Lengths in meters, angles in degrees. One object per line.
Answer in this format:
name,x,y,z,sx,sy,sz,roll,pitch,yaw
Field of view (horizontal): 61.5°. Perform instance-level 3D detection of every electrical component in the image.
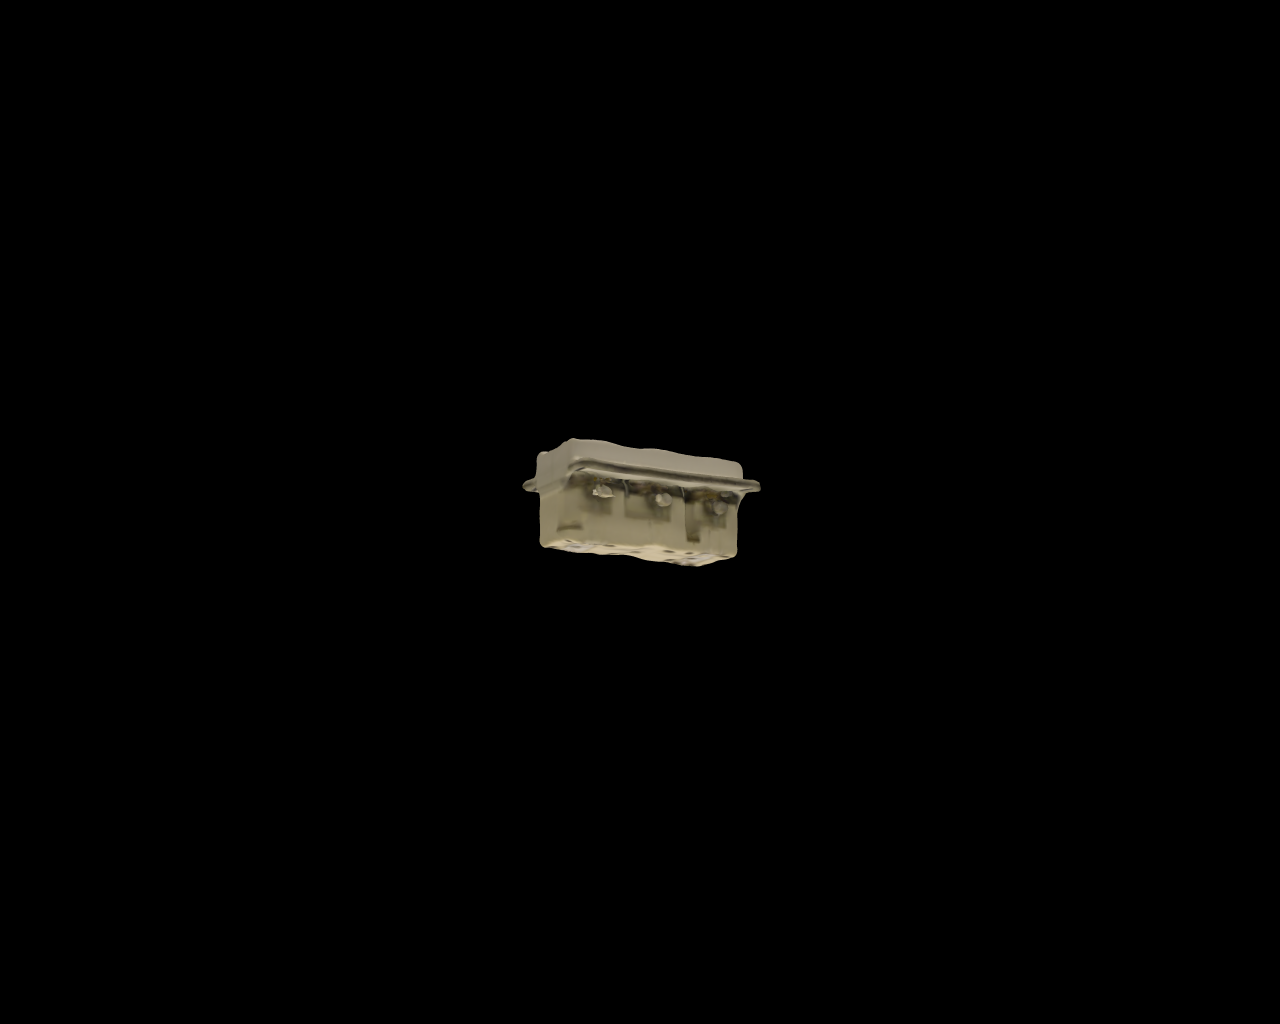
electrical component,0.001,-0.003,0.650,0.121,0.063,0.078,7,-14,-30
